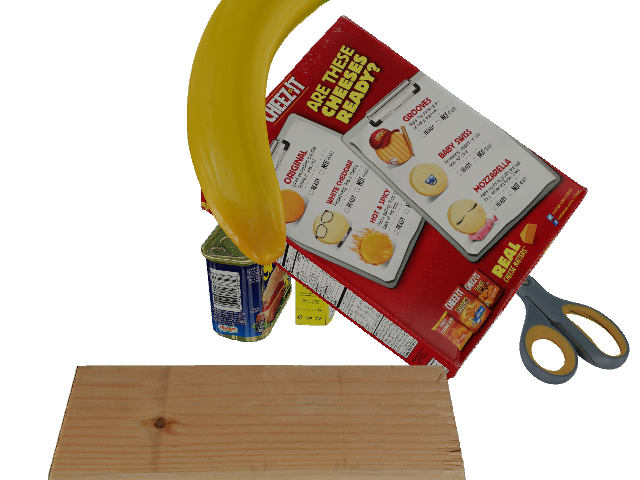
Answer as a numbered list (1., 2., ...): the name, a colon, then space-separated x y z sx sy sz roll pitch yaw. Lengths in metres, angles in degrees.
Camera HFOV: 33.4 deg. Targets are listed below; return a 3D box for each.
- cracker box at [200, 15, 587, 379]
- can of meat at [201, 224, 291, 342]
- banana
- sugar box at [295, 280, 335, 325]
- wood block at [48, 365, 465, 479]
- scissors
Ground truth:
1. cracker box: 0.048 -0.028 0.742 0.214 0.164 0.072 36 -21 8
2. can of meat: -0.061 0.027 0.927 0.057 0.084 0.102 7 30 15
3. banana: -0.030 -0.077 0.518 0.069 0.197 0.037 11 -35 6
4. sugar box: -0.003 0.003 1.252 0.048 0.176 0.093 1 19 10
5. wood block: -0.032 0.128 0.584 0.206 0.090 0.091 1 33 -1
6. scissors: 0.168 0.053 0.913 0.096 0.016 0.202 -34 54 -29
